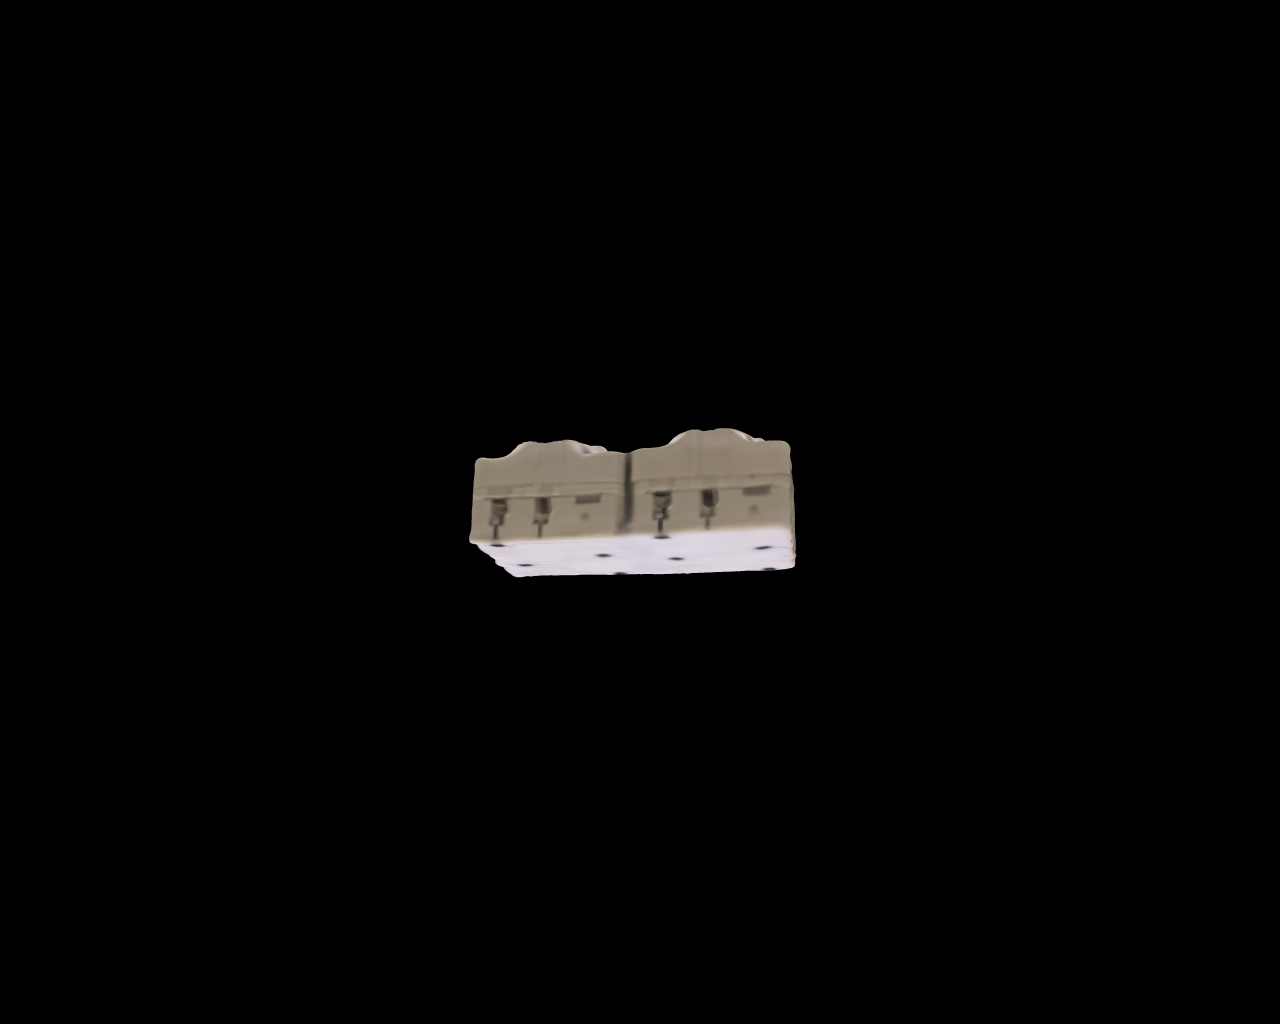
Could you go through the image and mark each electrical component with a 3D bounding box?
[{"bbox_3d":[0.001,-0.003,0.650,0.186,0.060,0.105,-3,-15,9],"label":"electrical component"}]
